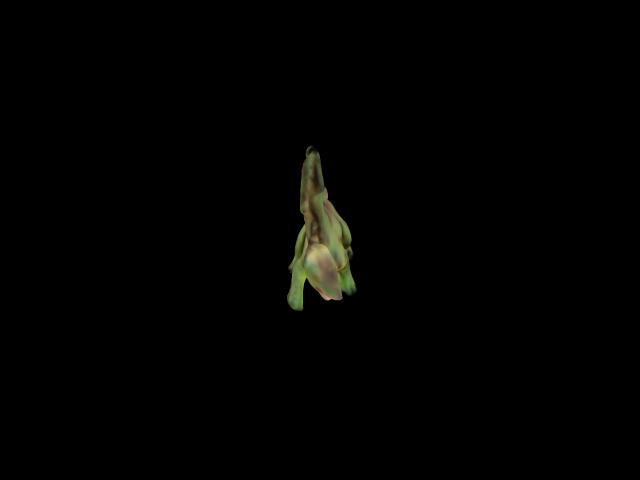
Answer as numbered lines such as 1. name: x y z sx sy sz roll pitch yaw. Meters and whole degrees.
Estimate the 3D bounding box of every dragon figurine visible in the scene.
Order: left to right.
1. dragon figurine: 0.003 -0.043 0.850 0.122 0.237 0.420 -2 42 -2
